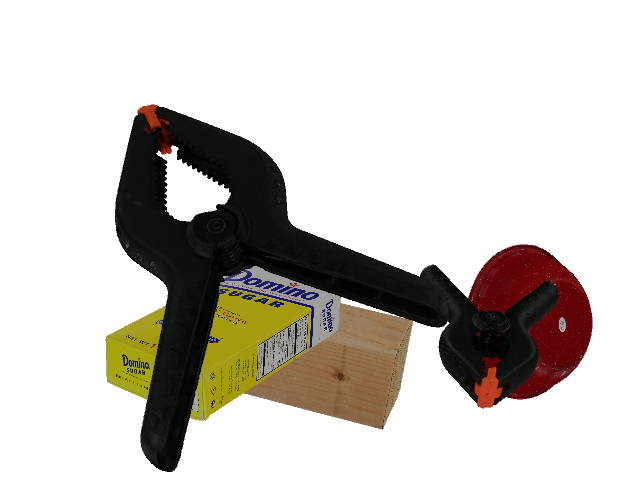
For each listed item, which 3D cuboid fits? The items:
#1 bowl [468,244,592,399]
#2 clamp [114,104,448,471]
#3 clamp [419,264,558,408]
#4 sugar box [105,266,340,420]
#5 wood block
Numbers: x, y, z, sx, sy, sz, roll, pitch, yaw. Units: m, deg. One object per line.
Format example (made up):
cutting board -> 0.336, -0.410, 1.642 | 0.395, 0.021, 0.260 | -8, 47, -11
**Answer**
bowl -> 0.226, 0.084, 1.089 | 0.161, 0.162, 0.055 | 0, -1, -33
clamp -> -0.040, 0.002, 0.565 | 0.164, 0.210, 0.036 | -21, -33, -7
clamp -> 0.148, 0.074, 0.879 | 0.120, 0.039, 0.171 | -2, 33, 0
sugar box -> -0.069, 0.070, 0.814 | 0.093, 0.048, 0.175 | 17, 29, 29
wood block -> -0.019, 0.115, 1.112 | 0.206, 0.091, 0.090 | 13, 23, 12
